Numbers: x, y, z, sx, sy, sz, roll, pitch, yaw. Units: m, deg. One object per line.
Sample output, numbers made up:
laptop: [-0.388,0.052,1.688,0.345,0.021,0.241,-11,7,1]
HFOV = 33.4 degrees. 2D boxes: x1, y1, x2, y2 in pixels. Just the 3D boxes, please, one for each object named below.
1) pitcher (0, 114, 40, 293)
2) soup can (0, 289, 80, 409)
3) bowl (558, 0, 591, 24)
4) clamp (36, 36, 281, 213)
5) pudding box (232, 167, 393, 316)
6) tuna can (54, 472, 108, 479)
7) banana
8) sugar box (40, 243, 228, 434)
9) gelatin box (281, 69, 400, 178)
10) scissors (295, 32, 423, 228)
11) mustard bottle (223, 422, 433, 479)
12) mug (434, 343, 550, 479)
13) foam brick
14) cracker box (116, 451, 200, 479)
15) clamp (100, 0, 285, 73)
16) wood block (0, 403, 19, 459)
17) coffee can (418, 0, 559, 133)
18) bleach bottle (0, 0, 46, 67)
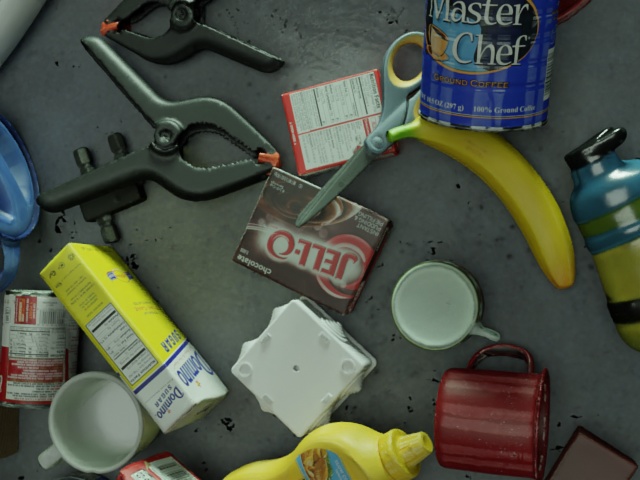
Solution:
pitcher: [-0.384,-0.016,0.962,0.243,0.145,0.149,-20,40,15]
soup can: [-0.250,0.097,0.954,0.068,0.068,0.102,2,88,13]
bowl: [0.162,-0.255,0.878,0.162,0.055,0.162,-1,87,13]
clamp: [-0.137,-0.097,0.941,0.210,0.036,0.164,5,79,4]
pudding box: [-0.006,0.001,0.915,0.113,0.039,0.090,25,94,13]
tuna can: [-0.217,0.253,0.958,0.086,0.033,0.086,-1,88,13]
banana: [0.144,-0.045,0.872,0.198,0.037,0.069,40,80,-4]
sugar box: [-0.158,0.081,0.921,0.048,0.093,0.176,-45,80,8]
gelatin box: [0.018,-0.099,0.918,0.089,0.030,0.073,-14,85,9]
scissors: [0.043,-0.100,0.885,0.201,0.016,0.096,-30,88,-10]
mustard bottle: [0.010,0.202,0.869,0.192,0.058,0.096,-32,90,26]
mug: [0.140,0.135,0.858,0.082,0.093,0.117,3,58,18]
foam brick: [0.209,0.195,0.852,0.053,0.051,0.078,32,95,13]
cracker box: [-0.130,0.311,0.877,0.164,0.072,0.214,35,110,25]
clamp: [-0.112,-0.209,0.948,0.171,0.039,0.120,3,88,13]
wood block: [-0.390,0.154,0.973,0.206,0.090,0.090,0,88,13]
coffee can: [0.130,-0.163,0.817,0.103,0.102,0.140,7,112,13]
bleach bottle: [-0.315,-0.200,0.985,0.102,0.068,0.251,31,97,12]
